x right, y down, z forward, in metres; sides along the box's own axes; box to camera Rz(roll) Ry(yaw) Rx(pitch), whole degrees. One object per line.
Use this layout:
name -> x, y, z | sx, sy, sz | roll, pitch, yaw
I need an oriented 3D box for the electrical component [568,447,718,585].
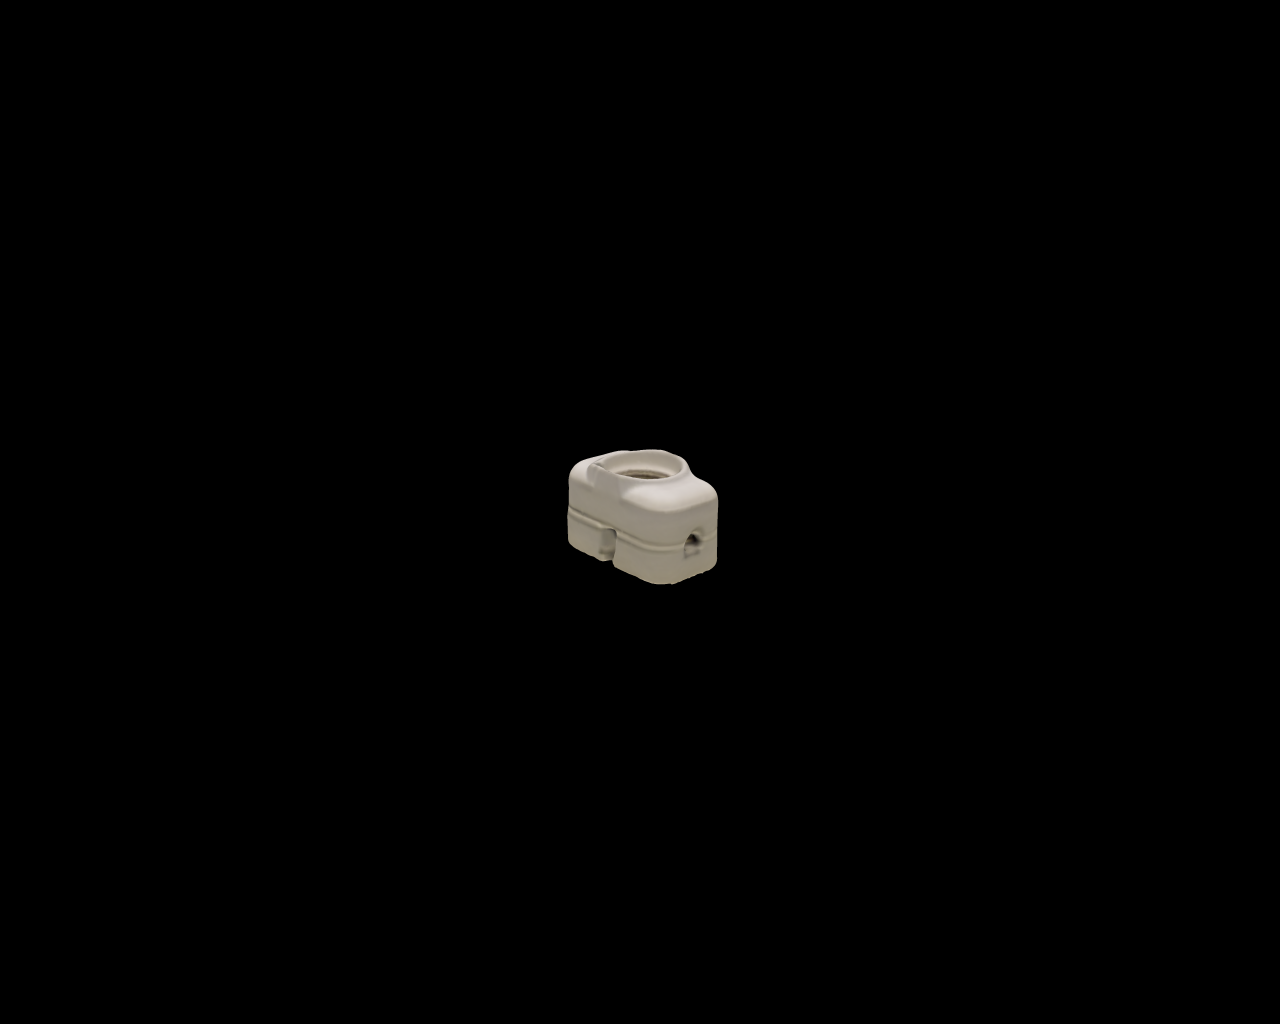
electrical component -> 0.001, -0.003, 0.650 | 0.054, 0.059, 0.095 | -17, 28, -37
